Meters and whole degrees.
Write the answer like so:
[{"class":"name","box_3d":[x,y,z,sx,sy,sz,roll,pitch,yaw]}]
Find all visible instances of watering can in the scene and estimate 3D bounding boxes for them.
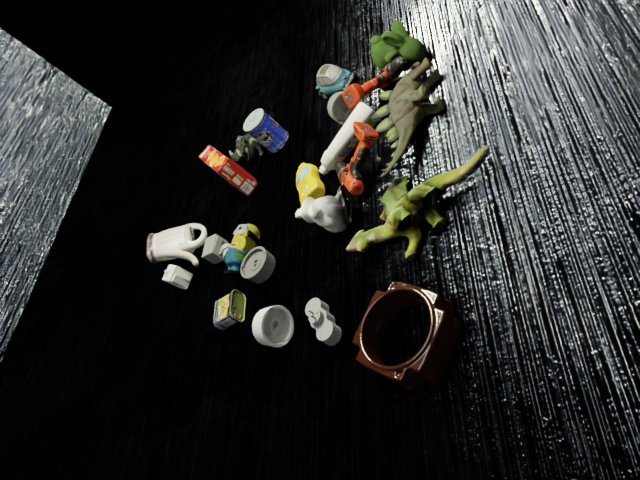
[{"class":"watering can","box_3d":[-0.523,0.026,1.868,0.224,0.102,0.354,-15,26,-2]}]

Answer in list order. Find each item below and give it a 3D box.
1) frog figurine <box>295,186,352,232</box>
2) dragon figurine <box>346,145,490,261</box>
[{"class":"frog figurine","box_3d":[0.004,-0.073,1.446,0.159,0.124,0.136,-15,-12,14]},{"class":"dragon figurine","box_3d":[0.226,-0.103,1.289,0.120,0.409,0.247,41,5,-30]}]
